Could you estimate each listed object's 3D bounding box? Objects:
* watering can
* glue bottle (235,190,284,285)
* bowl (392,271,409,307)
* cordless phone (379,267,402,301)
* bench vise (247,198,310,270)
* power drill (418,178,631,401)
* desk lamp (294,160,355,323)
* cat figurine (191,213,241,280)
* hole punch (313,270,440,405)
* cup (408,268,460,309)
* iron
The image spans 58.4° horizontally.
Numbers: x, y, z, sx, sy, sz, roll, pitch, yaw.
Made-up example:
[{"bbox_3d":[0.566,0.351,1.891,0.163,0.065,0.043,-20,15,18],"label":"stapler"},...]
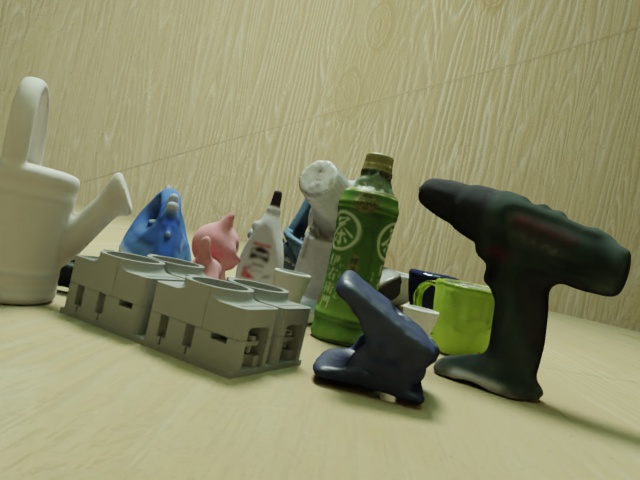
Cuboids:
[{"bbox_3d":[-0.263,-0.046,0.514,0.173,0.194,0.100,12,1,-39],"label":"watering can"},{"bbox_3d":[-0.092,-0.001,0.987,0.078,0.173,0.037,13,1,10],"label":"glue bottle"},{"bbox_3d":[0.134,0.100,1.208,0.167,0.075,0.167,13,1,0],"label":"bowl"},{"bbox_3d":[0.089,0.035,0.951,0.094,0.185,0.147,13,1,-14],"label":"cordless phone"},{"bbox_3d":[-0.045,-0.015,1.080,0.207,0.220,0.122,13,1,10],"label":"bench vise"},{"bbox_3d":[0.190,0.050,0.606,0.228,0.208,0.076,13,1,29],"label":"power drill"},{"bbox_3d":[0.007,0.003,0.815,0.117,0.213,0.204,13,1,23],"label":"desk lamp"},{"bbox_3d":[-0.136,0.020,0.718,0.067,0.118,0.128,13,1,1],"label":"cat figurine"},{"bbox_3d":[0.054,0.079,0.493,0.101,0.091,0.109,13,1,6],"label":"hole punch"},{"bbox_3d":[0.204,0.107,1.008,0.118,0.095,0.091,13,1,-17],"label":"cup"},{"bbox_3d":[-0.248,-0.020,0.915,0.119,0.141,0.257,13,1,-21],"label":"iron"}]
